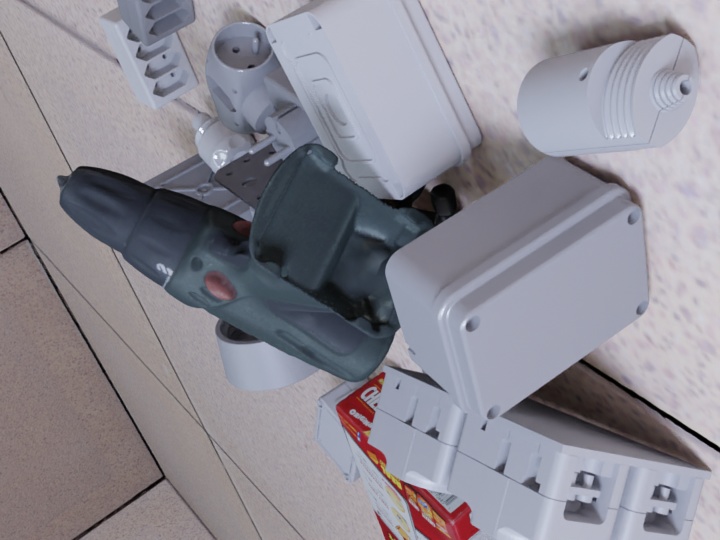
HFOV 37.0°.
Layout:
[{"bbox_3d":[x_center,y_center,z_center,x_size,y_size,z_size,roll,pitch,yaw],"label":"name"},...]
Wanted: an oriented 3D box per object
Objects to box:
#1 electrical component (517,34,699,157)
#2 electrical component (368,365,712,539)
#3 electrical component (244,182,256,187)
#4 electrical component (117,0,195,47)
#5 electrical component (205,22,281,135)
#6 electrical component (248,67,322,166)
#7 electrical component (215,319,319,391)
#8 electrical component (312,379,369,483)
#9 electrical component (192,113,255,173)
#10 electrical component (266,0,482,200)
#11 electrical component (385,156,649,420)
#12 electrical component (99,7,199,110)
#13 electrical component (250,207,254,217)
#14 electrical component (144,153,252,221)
[{"bbox_3d":[0.103,-0.069,0.432,0.043,0.043,0.081,61,160,-15],"label":"electrical component"},{"bbox_3d":[0.095,0.114,0.636,0.186,0.105,0.060,17,92,62],"label":"electrical component"},{"bbox_3d":[-0.057,-0.070,0.789,0.043,0.062,0.043,48,160,24],"label":"electrical component"},{"bbox_3d":[-0.170,-0.227,0.831,0.076,0.047,0.065,49,160,22],"label":"electrical component"},{"bbox_3d":[-0.071,-0.124,0.765,0.079,0.043,0.077,49,160,19],"label":"electrical component"},{"bbox_3d":[-0.035,-0.089,0.682,0.083,0.076,0.047,38,154,42],"label":"electrical component"},{"bbox_3d":[-0.082,0.056,0.993,0.108,0.108,0.060,27,139,55],"label":"electrical component"},{"bbox_3d":[0.000,0.143,1.013,0.061,0.061,0.096,47,151,25],"label":"electrical component"},{"bbox_3d":[-0.117,-0.108,0.902,0.062,0.043,0.043,46,159,30],"label":"electrical component"},{"bbox_3d":[0.008,-0.101,0.589,0.113,0.057,0.078,62,160,-17],"label":"electrical component"},{"bbox_3d":[0.078,0.008,0.513,0.057,0.113,0.078,40,156,46],"label":"electrical component"},{"bbox_3d":[-0.190,-0.192,0.933,0.076,0.047,0.083,31,149,49],"label":"electrical component"},{"bbox_3d":[-0.054,-0.045,0.844,0.055,0.047,0.055,47,159,24],"label":"electrical component"},{"bbox_3d":[-0.127,-0.048,0.923,0.109,0.109,0.056,39,152,41],"label":"electrical component"}]
